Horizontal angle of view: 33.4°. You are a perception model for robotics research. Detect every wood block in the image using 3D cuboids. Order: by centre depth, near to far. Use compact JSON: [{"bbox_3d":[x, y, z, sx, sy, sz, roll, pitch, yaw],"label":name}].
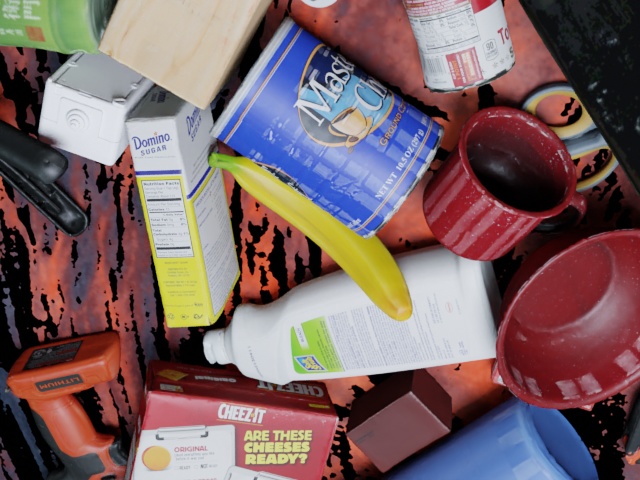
[{"bbox_3d":[-0.064,-0.209,0.735,0.090,0.090,0.206,29,119,-5],"label":"wood block"}]

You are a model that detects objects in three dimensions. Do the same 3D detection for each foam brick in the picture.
[{"bbox_3d":[0.068,0.152,0.921,0.078,0.051,0.053,-37,105,25],"label":"foam brick"}]

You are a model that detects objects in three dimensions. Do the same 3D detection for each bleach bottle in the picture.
[{"bbox_3d":[0.020,0.064,0.879,0.251,0.068,0.102,-10,115,18],"label":"bleach bottle"}]

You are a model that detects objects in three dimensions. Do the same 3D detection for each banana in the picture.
[{"bbox_3d":[0.001,-0.008,0.828,0.198,0.069,0.037,38,126,13],"label":"banana"}]

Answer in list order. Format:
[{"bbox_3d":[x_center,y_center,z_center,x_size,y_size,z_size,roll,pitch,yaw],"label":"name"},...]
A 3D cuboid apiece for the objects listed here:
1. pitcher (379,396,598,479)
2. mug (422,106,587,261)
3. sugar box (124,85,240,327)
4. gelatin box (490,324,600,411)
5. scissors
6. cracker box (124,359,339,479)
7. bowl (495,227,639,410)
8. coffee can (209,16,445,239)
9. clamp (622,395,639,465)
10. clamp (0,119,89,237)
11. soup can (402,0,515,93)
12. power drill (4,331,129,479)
[{"bbox_3d":[0.121,0.242,0.925,0.243,0.149,0.145,-40,89,23],"label":"pitcher"},{"bbox_3d":[0.137,-0.033,0.783,0.117,0.093,0.082,18,146,-12],"label":"mug"},{"bbox_3d":[-0.105,-0.029,0.836,0.048,0.093,0.176,-4,116,13],"label":"sugar box"},{"bbox_3d":[0.194,0.094,0.878,0.089,0.030,0.073,17,118,1],"label":"gelatin box"},{"bbox_3d":[0.235,-0.100,0.777,0.202,0.016,0.096,-29,108,23],"label":"scissors"},{"bbox_3d":[-0.091,0.221,0.939,0.164,0.072,0.214,10,109,-14],"label":"cracker box"},{"bbox_3d":[0.195,0.048,0.800,0.162,0.055,0.162,-10,124,-14],"label":"bowl"},{"bbox_3d":[0.005,-0.081,0.782,0.140,0.102,0.103,34,118,-8],"label":"coffee can"},{"bbox_3d":[0.312,0.125,0.866,0.172,0.039,0.120,-33,106,24],"label":"clamp"},{"bbox_3d":[-0.268,-0.082,0.847,0.210,0.036,0.164,35,163,11],"label":"clamp"},{"bbox_3d":[0.092,-0.162,0.743,0.069,0.068,0.102,-12,115,17],"label":"soup can"},{"bbox_3d":[-0.192,0.179,0.981,0.184,0.057,0.187,-12,113,8],"label":"power drill"}]
